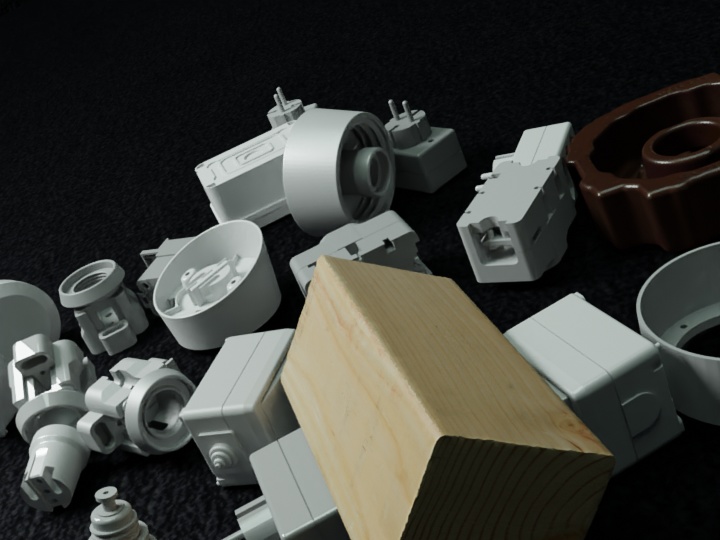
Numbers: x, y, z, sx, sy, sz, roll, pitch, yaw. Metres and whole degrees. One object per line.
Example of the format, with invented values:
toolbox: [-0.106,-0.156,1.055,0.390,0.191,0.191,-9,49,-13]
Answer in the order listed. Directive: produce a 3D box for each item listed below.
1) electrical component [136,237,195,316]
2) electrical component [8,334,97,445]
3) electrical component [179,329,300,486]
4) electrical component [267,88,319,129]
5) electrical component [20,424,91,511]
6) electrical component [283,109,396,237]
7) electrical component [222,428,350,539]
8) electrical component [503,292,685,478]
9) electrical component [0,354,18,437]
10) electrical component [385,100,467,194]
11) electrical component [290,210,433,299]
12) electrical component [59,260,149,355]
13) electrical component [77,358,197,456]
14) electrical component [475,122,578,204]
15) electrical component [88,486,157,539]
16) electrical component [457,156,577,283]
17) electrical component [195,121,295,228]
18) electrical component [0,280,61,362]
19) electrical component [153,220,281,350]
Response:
electrical component: [-0.153,0.006,0.914,0.081,0.042,0.063,-6,35,31]
electrical component: [-0.221,0.093,0.780,0.058,0.078,0.057,-23,48,1]
electrical component: [-0.063,0.089,0.671,0.061,0.061,0.096,-9,30,25]
electrical component: [-0.070,-0.147,1.087,0.047,0.075,0.083,-16,28,14]
electrical component: [-0.207,0.134,0.727,0.040,0.040,0.046,-17,34,13]
electrical component: [-0.009,-0.081,0.892,0.060,0.108,0.108,2,36,30]
electrical component: [-0.043,0.139,0.586,0.076,0.047,0.083,-27,27,-6]
electrical component: [0.117,0.061,0.584,0.061,0.061,0.096,-29,27,-11]
electrical component: [-0.317,0.083,0.841,0.100,0.099,0.048,0,48,37]
electrical component: [0.045,-0.114,0.937,0.047,0.076,0.066,-38,31,-26]
electrical component: [0.000,0.000,0.796,0.089,0.050,0.055,-26,27,-6]
electrical component: [-0.216,0.029,0.903,0.058,0.057,0.078,-27,27,-8]
electrical component: [-0.145,0.094,0.732,0.057,0.058,0.078,3,36,45]
electrical component: [0.127,-0.073,0.834,0.077,0.047,0.065,-8,31,27]
electrical component: [-0.131,0.156,0.593,0.040,0.078,0.040,-8,20,3]
electrical component: [0.114,-0.033,0.761,0.050,0.055,0.089,-3,33,34]
electrical component: [-0.089,-0.085,1.011,0.113,0.057,0.078,-26,27,-6]
electrical component: [-0.300,0.047,0.911,0.080,0.080,0.051,-36,25,-24]
electrical component: [-0.112,0.014,0.841,0.099,0.064,0.099,-17,28,9]
